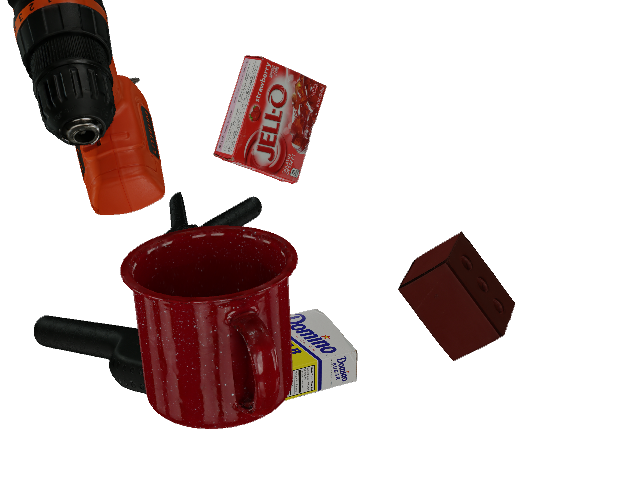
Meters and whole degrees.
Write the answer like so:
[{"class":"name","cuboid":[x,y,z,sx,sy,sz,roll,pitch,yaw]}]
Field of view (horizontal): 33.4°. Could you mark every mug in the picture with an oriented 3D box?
[{"class":"mug","cuboid":[-0.051,0.051,0.565,0.093,0.081,0.117,-15,27,-26]}]

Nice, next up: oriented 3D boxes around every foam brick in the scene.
[{"class":"foam brick","cuboid":[0.109,0.045,0.847,0.051,0.078,0.053,-32,11,31]}]

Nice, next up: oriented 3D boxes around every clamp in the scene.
[{"class":"clamp","cuboid":[-0.118,0.081,0.845,0.164,0.036,0.210,-11,16,-30]},{"class":"clamp","cuboid":[-0.140,-0.003,1.239,0.120,0.039,0.171,-6,38,20]}]

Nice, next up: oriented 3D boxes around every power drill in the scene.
[{"class":"power drill","cuboid":[-0.144,-0.096,0.669,0.057,0.184,0.187,-13,-31,-5]}]

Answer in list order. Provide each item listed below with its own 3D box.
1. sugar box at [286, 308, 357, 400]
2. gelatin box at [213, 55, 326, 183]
[{"class":"sugar box","cuboid":[-0.061,0.123,1.067,0.176,0.048,0.093,-15,32,-22]},{"class":"gelatin box","cuboid":[-0.041,-0.099,0.885,0.073,0.089,0.030,17,0,-42]}]
